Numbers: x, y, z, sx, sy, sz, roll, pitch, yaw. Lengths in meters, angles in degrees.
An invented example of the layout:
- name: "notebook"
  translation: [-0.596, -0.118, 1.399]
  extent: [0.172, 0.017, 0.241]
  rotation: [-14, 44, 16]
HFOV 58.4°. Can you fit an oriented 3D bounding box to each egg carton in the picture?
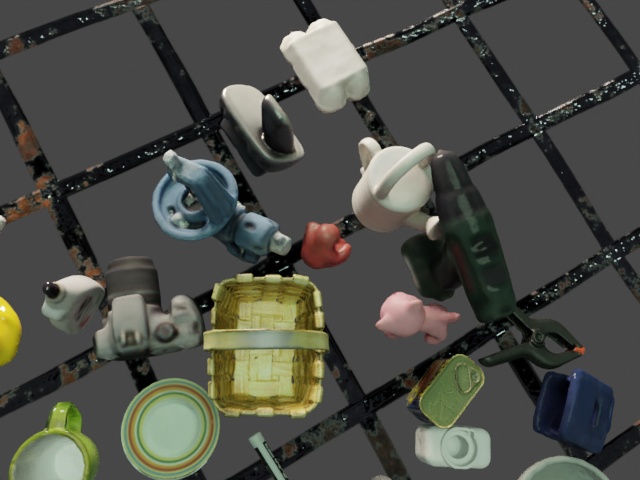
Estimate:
- name: "egg carton"
  translation: [0.011, -0.281, 0.926]
  extent: [0.107, 0.069, 0.150]
  rotation: [-31, 82, -14]

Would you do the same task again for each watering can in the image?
- name: "watering can"
  translation: [0.119, -0.078, 0.826]
  extent: [0.173, 0.194, 0.101]
  rotation: [32, 74, 1]

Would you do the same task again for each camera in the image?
- name: "camera"
  translation: [-0.236, 0.090, 0.780]
  extent: [0.143, 0.100, 0.137]
  rotation: [-8, 77, -10]

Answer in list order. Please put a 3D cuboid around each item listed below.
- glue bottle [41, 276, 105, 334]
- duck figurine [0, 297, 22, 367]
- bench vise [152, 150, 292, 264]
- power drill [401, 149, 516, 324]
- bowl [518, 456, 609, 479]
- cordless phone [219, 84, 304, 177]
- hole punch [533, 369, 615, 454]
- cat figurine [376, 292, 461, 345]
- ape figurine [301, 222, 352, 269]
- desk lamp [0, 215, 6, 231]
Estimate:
- name: "glue bottle"
  translation: [-0.323, 0.076, 0.732]
  extent: [0.037, 0.173, 0.078]
  rotation: [24, 74, -1]
- name: "duck figurine"
  translation: [-0.445, 0.116, 0.750]
  extent: [0.077, 0.086, 0.104]
  rotation: [-18, 79, -12]
- name: "bench vise"
  translation: [-0.132, -0.053, 0.769]
  extent: [0.207, 0.219, 0.121]
  rotation: [9, 75, -6]
- name: "power drill"
  translation: [0.185, 0.010, 0.806]
  extent: [0.076, 0.208, 0.229]
  rotation: [-22, 80, -13]
- name: "bowl"
  translation: [0.330, 0.387, 0.802]
  extent: [0.167, 0.074, 0.167]
  rotation: [2, 76, -8]
- name: "cordless phone"
  translation: [-0.083, -0.183, 0.827]
  extent: [0.094, 0.185, 0.147]
  rotation: [-37, 84, -15]
- name: "hole punch"
  translation: [0.382, 0.248, 0.836]
  extent: [0.101, 0.091, 0.109]
  rotation: [21, 74, -3]
- name: "cat figurine"
  translation: [0.137, 0.110, 0.821]
  extent: [0.128, 0.117, 0.067]
  rotation: [5, 75, -7]
- name: "ape figurine"
  translation: [0.008, 0.003, 0.842]
  extent: [0.076, 0.092, 0.078]
  rotation: [-35, 83, -15]
- name: "desk lamp"
  translation: [-0.532, -0.003, 0.700]
  extent: [0.118, 0.213, 0.203]
  rotation: [35, 74, 2]
